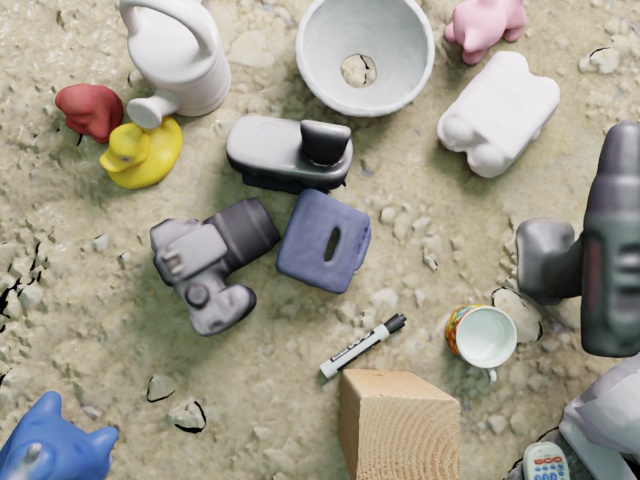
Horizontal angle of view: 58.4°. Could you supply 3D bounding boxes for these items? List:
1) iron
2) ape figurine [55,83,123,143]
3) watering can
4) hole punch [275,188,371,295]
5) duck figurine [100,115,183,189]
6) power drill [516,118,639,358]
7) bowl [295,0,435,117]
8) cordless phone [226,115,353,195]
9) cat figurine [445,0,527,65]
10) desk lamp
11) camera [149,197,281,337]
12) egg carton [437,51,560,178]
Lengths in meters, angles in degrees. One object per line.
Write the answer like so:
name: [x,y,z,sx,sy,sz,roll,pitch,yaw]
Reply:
iron: [-0.332,0.299,0.599,0.118,0.141,0.258,31,84,1]
ape figurine: [-0.275,-0.155,0.673,0.076,0.092,0.078,-29,86,-5]
watering can: [-0.159,-0.207,0.632,0.101,0.194,0.173,-3,84,-3]
hole punch: [0.006,0.002,0.670,0.101,0.091,0.109,19,84,0]
duck figurine: [-0.214,-0.112,0.675,0.104,0.086,0.077,-43,87,-6]
power drill: [0.289,0.008,0.624,0.075,0.208,0.230,-1,84,-2]
bowl: [0.052,-0.223,0.704,0.167,0.074,0.167,0,84,-3]
cordless phone: [-0.033,-0.111,0.633,0.147,0.185,0.094,6,84,-2]
cat figurine: [0.206,-0.271,0.694,0.128,0.117,0.067,-36,86,-5]
desk lamp: [0.348,0.204,0.604,0.118,0.213,0.203,-35,86,-5]
camera: [-0.109,0.021,0.658,0.137,0.100,0.143,-30,86,-5]
egg carton: [0.221,-0.154,0.707,0.107,0.069,0.150,39,84,2]
